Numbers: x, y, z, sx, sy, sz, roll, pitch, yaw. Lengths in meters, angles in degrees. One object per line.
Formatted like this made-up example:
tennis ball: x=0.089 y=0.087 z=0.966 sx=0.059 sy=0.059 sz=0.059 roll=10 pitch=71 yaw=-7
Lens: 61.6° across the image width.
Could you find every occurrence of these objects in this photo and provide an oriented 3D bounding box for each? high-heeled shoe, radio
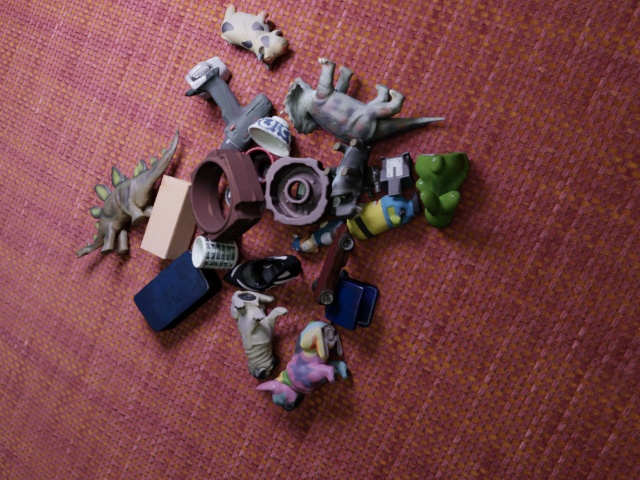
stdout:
high-heeled shoe: x=-0.156 y=0.083 z=1.333 sx=0.249 sy=0.145 sz=0.086 roll=-12 pitch=83 yaw=18
radio: x=-0.384 y=0.140 z=1.455 sx=0.229 sy=0.073 sz=0.131 roll=-39 pitch=76 yaw=16

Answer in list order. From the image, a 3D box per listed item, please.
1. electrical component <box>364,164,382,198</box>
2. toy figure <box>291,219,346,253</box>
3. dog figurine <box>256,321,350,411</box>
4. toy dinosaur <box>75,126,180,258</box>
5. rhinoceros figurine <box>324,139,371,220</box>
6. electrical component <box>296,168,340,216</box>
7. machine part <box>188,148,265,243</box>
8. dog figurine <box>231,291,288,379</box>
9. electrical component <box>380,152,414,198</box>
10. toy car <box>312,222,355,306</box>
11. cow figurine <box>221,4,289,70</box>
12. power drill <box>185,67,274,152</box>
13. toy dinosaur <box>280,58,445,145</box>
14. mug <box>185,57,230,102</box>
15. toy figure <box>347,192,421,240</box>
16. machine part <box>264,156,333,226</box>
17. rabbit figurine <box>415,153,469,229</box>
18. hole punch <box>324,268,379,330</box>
electrical component: x=0.122 y=-0.150 z=1.286 sx=0.063 sy=0.021 sz=0.094 roll=-31 pitch=66 yaw=58
toy figure: x=-0.003 y=-0.006 z=1.324 sx=0.154 sy=0.058 sz=0.064 roll=-24 pitch=91 yaw=17
dog figurine: x=-0.054 y=0.309 z=1.309 sx=0.219 sy=0.108 sz=0.191 roll=-20 pitch=82 yaw=21
toy dinosaur: x=-0.530 y=-0.115 z=1.505 sx=0.471 sy=0.105 sz=0.199 roll=-40 pitch=72 yaw=10
rhinoceros figurine: x=0.068 y=-0.141 z=1.241 sx=0.073 sy=0.112 sz=0.190 roll=-3 pitch=66 yaw=39
electrical component: x=0.008 y=-0.120 z=1.328 sx=0.134 sy=0.058 sz=0.114 roll=13 pitch=90 yaw=21
machine part: x=-0.239 y=-0.109 z=1.334 sx=0.201 sy=0.087 sz=0.201 roll=-33 pitch=69 yaw=42
dog figurine: x=-0.174 y=0.241 z=1.367 sx=0.173 sy=0.121 sz=0.190 roll=38 pitch=122 yaw=50
electrical component: x=0.180 y=-0.143 z=1.246 sx=0.075 sy=0.047 sz=0.119 roll=-11 pitch=59 yaw=18
toy car: x=0.034 y=0.059 z=1.256 sx=0.053 sy=0.089 sz=0.202 roll=18 pitch=100 yaw=-15
cow figurine: x=-0.170 y=-0.525 z=1.397 sx=0.195 sy=0.085 sz=0.127 roll=22 pitch=89 yaw=17
power drill: x=-0.251 y=-0.321 z=1.388 sx=0.232 sy=0.086 sz=0.207 roll=-41 pitch=98 yaw=8
toy dinosaur: x=0.073 y=-0.300 z=1.286 sx=0.405 sy=0.131 sz=0.192 roll=31 pitch=111 yaw=14
mug: x=-0.300 y=-0.442 z=1.434 sx=0.107 sy=0.109 sz=0.081 roll=-40 pitch=69 yaw=1
toy figure: x=0.149 y=-0.057 z=1.261 sx=0.180 sy=0.082 sz=0.089 roll=-13 pitch=83 yaw=17
machine part: x=-0.050 y=-0.115 z=1.289 sx=0.180 sy=0.056 sz=0.179 roll=0 pitch=88 yaw=20
rabbit figurine: x=0.275 y=-0.105 z=1.193 sx=0.121 sy=0.159 sz=0.170 roll=-2 pitch=102 yaw=11
hole punch: x=0.066 y=0.149 z=1.281 sx=0.116 sy=0.092 sz=0.142 roll=15 pitch=97 yaw=24
